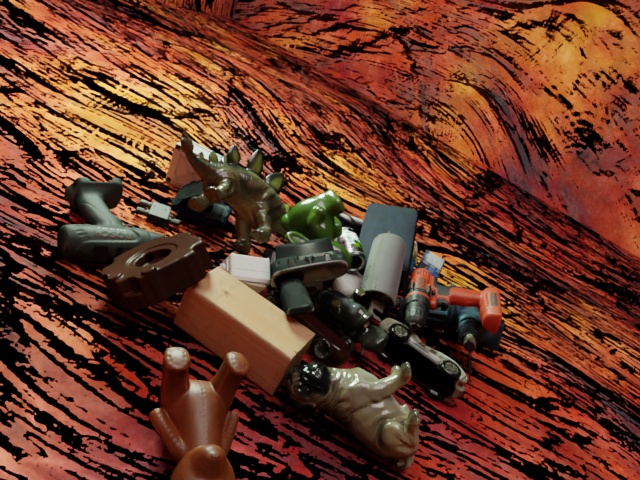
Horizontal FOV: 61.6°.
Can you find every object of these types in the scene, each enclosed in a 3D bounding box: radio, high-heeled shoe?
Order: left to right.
[{"bbox_3d":[0.054,-0.048,1.419,0.249,0.086,0.145,31,23,-1],"label":"high-heeled shoe"},{"bbox_3d":[0.159,0.014,1.285,0.131,0.073,0.230,7,46,12],"label":"radio"}]

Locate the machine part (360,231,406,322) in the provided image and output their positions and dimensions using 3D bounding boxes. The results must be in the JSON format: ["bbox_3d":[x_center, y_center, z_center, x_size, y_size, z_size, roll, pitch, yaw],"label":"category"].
[{"bbox_3d":[0.131,0.068,1.123,0.079,0.079,0.243,25,47,-3],"label":"machine part"}]

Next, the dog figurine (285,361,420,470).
[{"bbox_3d":[0.047,0.271,0.832,0.191,0.121,0.172,-5,62,-6],"label":"dog figurine"}]

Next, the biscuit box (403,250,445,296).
[{"bbox_3d":[0.266,0.094,1.365,0.059,0.062,0.203,32,27,9],"label":"biscuit box"}]

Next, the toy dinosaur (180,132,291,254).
[{"bbox_3d":[-0.136,-0.076,1.160,0.470,0.105,0.198,48,43,-41],"label":"toy dinosaur"}]

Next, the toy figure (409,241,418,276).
[{"bbox_3d":[0.201,0.045,1.376,0.089,0.082,0.180,5,29,16],"label":"toy figure"}]

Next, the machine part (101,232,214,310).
[{"bbox_3d":[-0.266,0.044,0.878,0.179,0.056,0.179,-14,21,6],"label":"machine part"}]

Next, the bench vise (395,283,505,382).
[{"bbox_3d":[0.273,0.171,1.182,0.241,0.128,0.224,10,33,12],"label":"bench vise"}]

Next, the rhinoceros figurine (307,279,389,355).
[{"bbox_3d":[0.048,0.147,1.032,0.073,0.112,0.191,-27,42,-35],"label":"rhinoceros figurine"}]

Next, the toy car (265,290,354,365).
[{"bbox_3d":[-0.025,0.159,0.992,0.202,0.053,0.089,36,17,29],"label":"toy car"}]

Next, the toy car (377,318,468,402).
[{"bbox_3d":[0.189,0.230,1.033,0.202,0.073,0.056,35,28,18],"label":"toy car"}]

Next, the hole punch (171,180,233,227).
[{"bbox_3d":[-0.258,-0.083,1.208,0.116,0.092,0.142,-8,29,9],"label":"hole punch"}]

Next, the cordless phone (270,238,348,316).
[{"bbox_3d":[-0.012,0.073,0.955,0.147,0.088,0.184,-9,23,-9],"label":"cordless phone"}]

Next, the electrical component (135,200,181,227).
[{"bbox_3d":[-0.340,-0.056,1.137,0.094,0.021,0.063,19,27,-14],"label":"electrical component"}]

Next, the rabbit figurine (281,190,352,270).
[{"bbox_3d":[-0.002,-0.003,1.103,0.159,0.121,0.170,-10,52,-23],"label":"rabbit figurine"}]

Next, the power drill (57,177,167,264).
[{"bbox_3d":[-0.377,-0.028,1.005,0.232,0.086,0.207,-2,45,-40],"label":"power drill"}]

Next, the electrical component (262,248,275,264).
[{"bbox_3d":[-0.090,0.054,1.136,0.075,0.047,0.119,25,28,-5],"label":"electrical component"}]

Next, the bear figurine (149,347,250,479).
[{"bbox_3d":[-0.144,0.242,0.657,0.120,0.131,0.196,12,24,-22],"label":"bear figurine"}]
